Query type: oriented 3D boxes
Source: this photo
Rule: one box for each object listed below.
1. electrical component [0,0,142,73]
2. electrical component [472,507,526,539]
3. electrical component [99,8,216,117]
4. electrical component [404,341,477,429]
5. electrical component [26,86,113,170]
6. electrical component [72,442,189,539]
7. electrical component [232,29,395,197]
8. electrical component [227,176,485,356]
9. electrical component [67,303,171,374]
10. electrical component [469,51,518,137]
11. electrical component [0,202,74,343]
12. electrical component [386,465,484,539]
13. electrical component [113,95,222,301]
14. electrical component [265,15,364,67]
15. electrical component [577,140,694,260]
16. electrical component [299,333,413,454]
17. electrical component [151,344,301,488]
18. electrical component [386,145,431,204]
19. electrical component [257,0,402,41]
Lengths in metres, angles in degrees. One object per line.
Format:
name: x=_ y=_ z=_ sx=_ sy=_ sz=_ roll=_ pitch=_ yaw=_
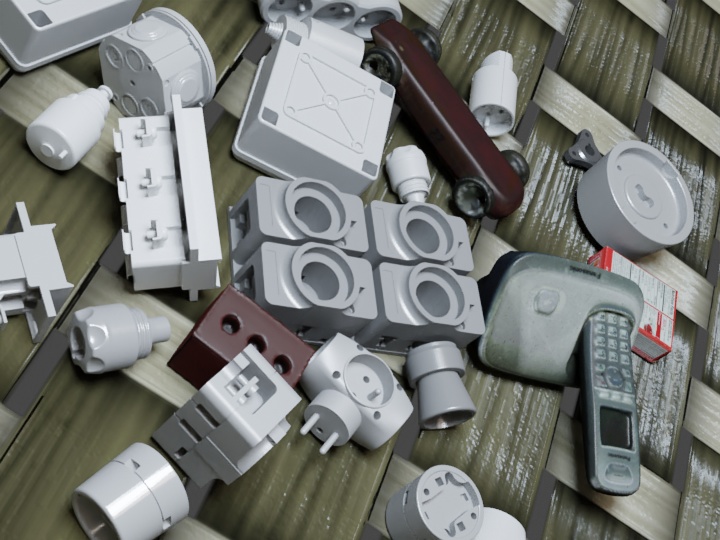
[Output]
electrical component: x=-0.234 y=-0.215 z=0.791 sx=0.108 sy=0.056 sz=0.109 roll=51 pitch=48 yaw=3
electrical component: x=0.098 y=0.221 z=0.755 sx=0.079 sy=0.044 sz=0.077 roll=38 pitch=49 yaw=-9
electrical component: x=-0.149 y=-0.147 z=0.792 sx=0.080 sy=0.080 sz=0.051 roll=50 pitch=53 yaw=2
electrical component: x=0.060 y=0.087 z=0.811 sx=0.045 sy=0.045 sz=0.055 roll=3 pitch=61 yaw=-32
electrical component: x=-0.200 y=-0.104 z=0.757 sx=0.040 sy=0.040 sz=0.078 roll=38 pitch=48 yaw=-8
electrical component: x=-0.138 y=0.139 z=0.643 sx=0.047 sy=0.055 sz=0.055 roll=-34 pitch=84 yaw=-38
electrical component: x=-0.036 y=-0.120 z=0.866 sx=0.109 sy=0.056 sz=0.108 roll=26 pitch=52 yaw=-19
electrical component: x=0.000 y=0.000 z=0.814 sx=0.186 sy=0.060 sz=0.105 roll=9 pitch=58 yaw=-29
electrical component: x=-0.154 y=0.042 z=0.697 sx=0.062 sy=0.043 sz=0.043 roll=-8 pitch=68 yaw=-38
electrical component: x=0.126 y=-0.170 z=1.013 sx=0.043 sy=0.043 sz=0.081 roll=24 pitch=52 yaw=-20
electrical component: x=-0.221 y=0.003 z=0.677 sx=0.064 sy=0.042 sz=0.081 roll=-8 pitch=67 yaw=-35
electrical component: x=0.051 y=0.170 z=0.753 sx=0.055 sy=0.047 sz=0.055 roll=16 pitch=55 yaw=-25
electrical component: x=-0.135 y=-0.048 z=0.750 sx=0.063 sy=0.078 sz=0.121 roll=-5 pitch=64 yaw=-12
electrical component: x=-0.042 y=-0.191 z=0.913 sx=0.081 sy=0.043 sz=0.043 roll=18 pitch=55 yaw=-24
electrical component: x=0.255 y=-0.061 z=1.019 sx=0.108 sy=0.060 sz=0.108 roll=15 pitch=59 yaw=-27
electrical component: x=-0.013 y=0.096 z=0.757 sx=0.077 sy=0.044 sz=0.079 roll=45 pitch=48 yaw=-2
electrical component: x=-0.083 y=0.097 z=0.680 sx=0.055 sy=0.089 sz=0.050 roll=47 pitch=48 yaw=0
electrical component: x=0.043 y=-0.072 z=0.904 sx=0.035 sy=0.035 sz=0.061 roll=1 pitch=65 yaw=-33
electrical component: x=-0.032 y=-0.253 z=0.952 sx=0.138 sy=0.052 sz=0.073 roll=1 pitch=62 yaw=-33
